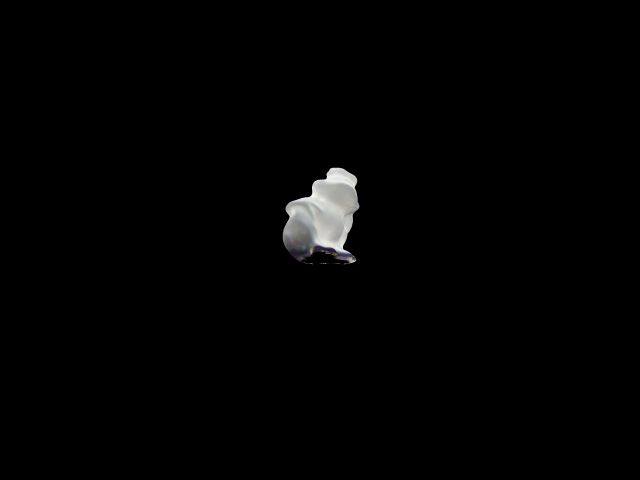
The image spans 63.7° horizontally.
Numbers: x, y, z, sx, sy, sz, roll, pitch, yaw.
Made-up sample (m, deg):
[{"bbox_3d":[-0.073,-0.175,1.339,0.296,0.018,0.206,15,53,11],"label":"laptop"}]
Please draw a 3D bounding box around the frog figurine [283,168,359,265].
[{"bbox_3d":[0.003,-0.043,0.850,0.137,0.162,0.121,13,-21,-38],"label":"frog figurine"}]
